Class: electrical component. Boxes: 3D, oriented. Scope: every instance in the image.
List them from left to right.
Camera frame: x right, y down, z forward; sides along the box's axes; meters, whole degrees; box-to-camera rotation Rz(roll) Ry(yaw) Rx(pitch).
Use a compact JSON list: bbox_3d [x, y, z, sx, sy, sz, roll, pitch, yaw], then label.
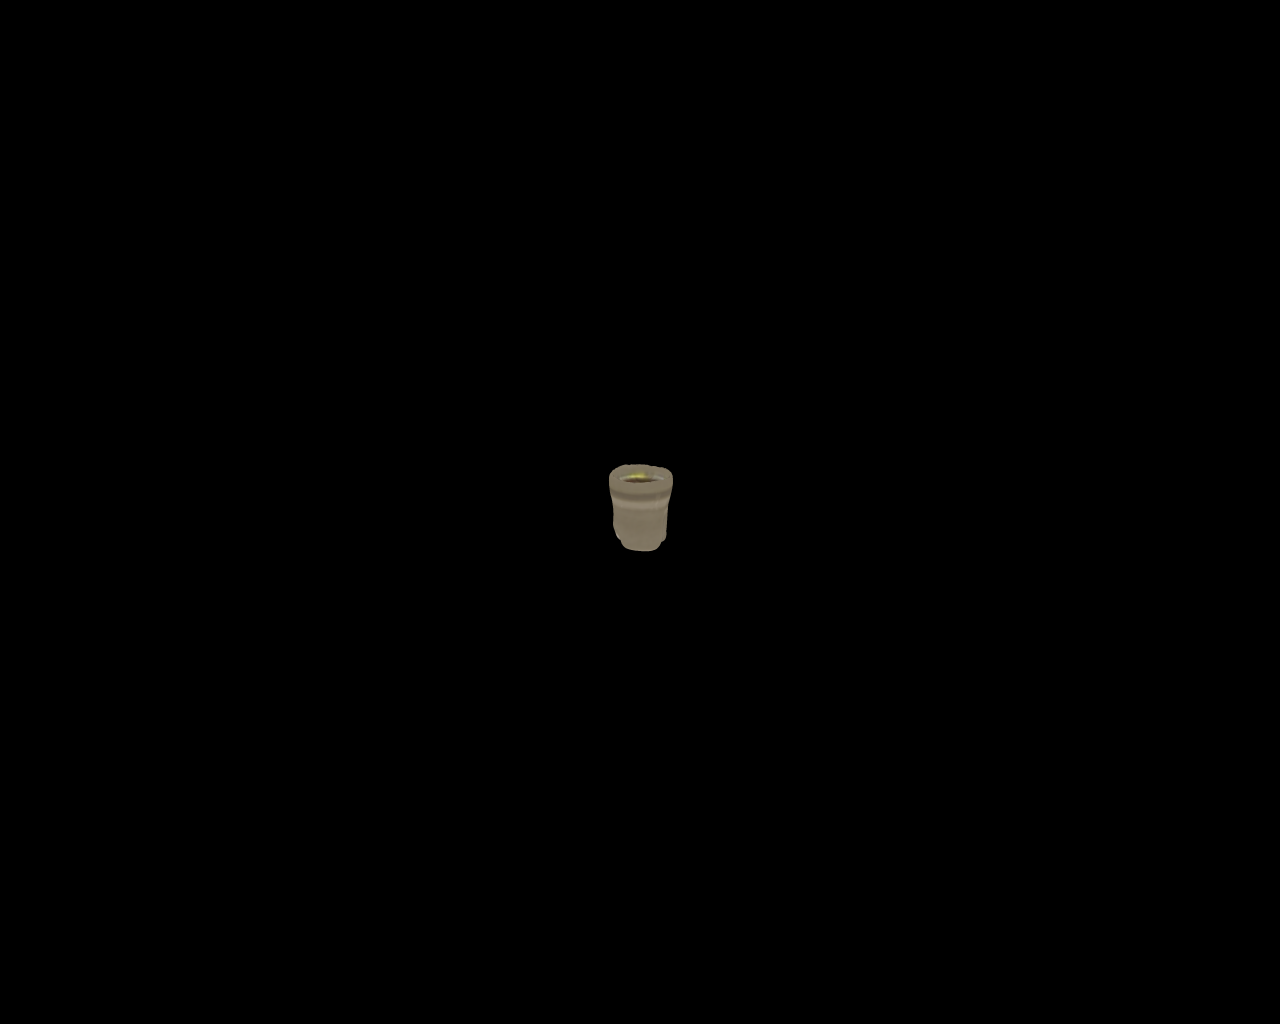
[{"bbox_3d":[0.001,-0.003,0.650,0.040,0.046,0.040,0,18,0],"label":"electrical component"}]
